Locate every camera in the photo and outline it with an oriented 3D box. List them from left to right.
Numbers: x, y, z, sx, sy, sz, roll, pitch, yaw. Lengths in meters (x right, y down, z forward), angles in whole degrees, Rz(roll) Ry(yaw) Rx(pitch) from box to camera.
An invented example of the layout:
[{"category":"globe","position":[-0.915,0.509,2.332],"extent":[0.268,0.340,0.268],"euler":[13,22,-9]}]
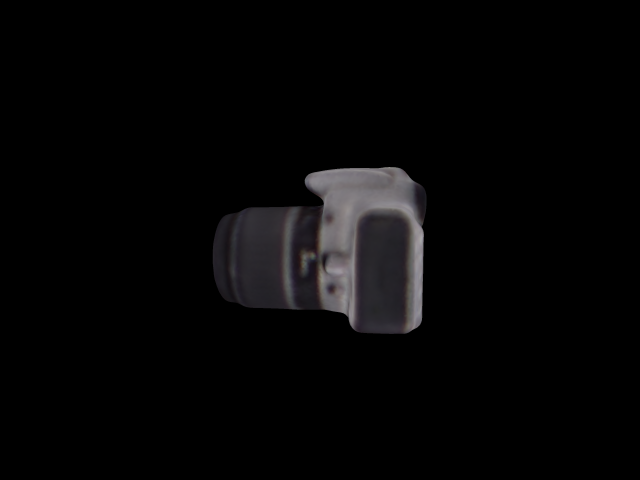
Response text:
[{"category":"camera","position":[0.004,0.001,0.400],"extent":[0.136,0.101,0.143],"euler":[0,4,7]}]
